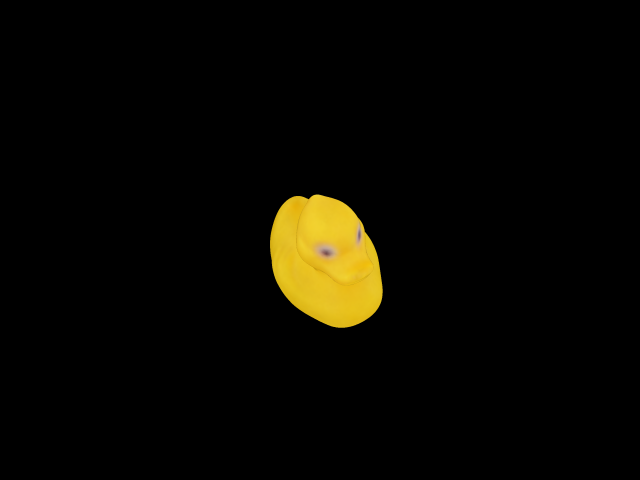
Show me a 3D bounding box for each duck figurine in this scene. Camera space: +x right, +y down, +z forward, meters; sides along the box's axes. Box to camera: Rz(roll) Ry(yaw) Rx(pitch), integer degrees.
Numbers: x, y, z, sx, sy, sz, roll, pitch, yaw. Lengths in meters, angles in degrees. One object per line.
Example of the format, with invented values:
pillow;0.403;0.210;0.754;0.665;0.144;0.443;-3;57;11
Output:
duck figurine;0.004;0.001;0.400;0.077;0.086;0.104;-28;62;-16
